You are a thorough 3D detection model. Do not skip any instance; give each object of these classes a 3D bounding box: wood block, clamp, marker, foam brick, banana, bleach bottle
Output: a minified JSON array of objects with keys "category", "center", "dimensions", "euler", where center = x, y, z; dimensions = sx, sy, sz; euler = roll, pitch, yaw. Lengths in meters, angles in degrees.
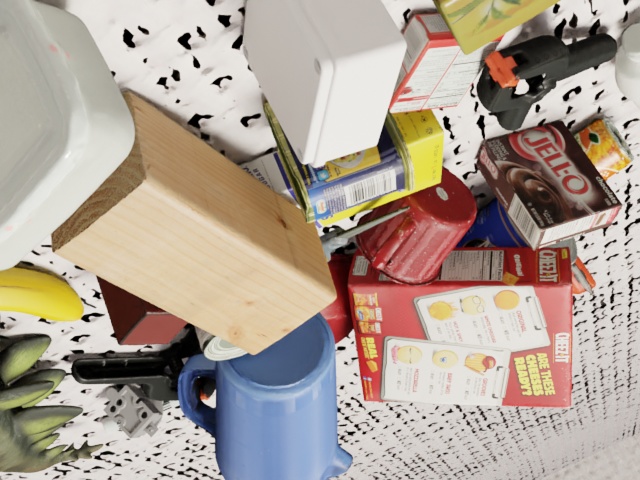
[{"category":"wood block","center":[-0.090,-0.006,0.779],"dimensions":[0.090,0.091,0.205],"euler":[-35,137,21]},{"category":"clamp","center":[-0.142,0.126,1.112],"dimensions":[0.164,0.036,0.210],"euler":[-26,155,7]},{"category":"marker","center":[-0.189,0.191,1.219],"dimensions":[0.121,0.020,0.020],"euler":[-21,155,-7]},{"category":"foam brick","center":[-0.148,0.042,0.898],"dimensions":[0.052,0.078,0.051],"euler":[3,144,-42]},{"category":"banana","center":[-0.261,0.044,0.852],"dimensions":[0.197,0.037,0.070],"euler":[5,158,-45]},{"category":"bleach bottle","center":[0.343,-0.149,0.986],"dimensions":[0.103,0.068,0.250],"euler":[-37,150,23]},{"category":"clamp","center":[0.181,-0.138,0.865],"dimensions":[0.120,0.039,0.171],"euler":[-41,168,15]}]

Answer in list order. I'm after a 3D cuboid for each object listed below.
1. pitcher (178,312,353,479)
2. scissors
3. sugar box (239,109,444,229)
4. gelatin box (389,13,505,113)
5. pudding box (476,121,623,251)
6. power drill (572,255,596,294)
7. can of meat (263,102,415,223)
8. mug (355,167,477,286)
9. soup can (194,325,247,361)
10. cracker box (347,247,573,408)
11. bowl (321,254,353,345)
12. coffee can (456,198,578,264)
[{"category":"pitcher","center":[-0.053,0.155,1.047],"dimensions":[0.149,0.145,0.243],"euler":[-20,149,-14]},{"category":"scissors","center":[-0.006,0.001,0.953],"dimensions":[0.096,0.016,0.202],"euler":[-2,165,-23]},{"category":"sugar box","center":[0.015,-0.053,0.895],"dimensions":[0.176,0.048,0.093],"euler":[-23,156,-5]},{"category":"gelatin box","center":[0.089,-0.136,0.818],"dimensions":[0.073,0.030,0.089],"euler":[-11,153,-29]},{"category":"pudding box","center":[0.211,-0.052,0.993],"dimensions":[0.090,0.113,0.039],"euler":[-17,150,-17]},{"category":"power drill","center":[0.216,0.073,1.246],"dimensions":[0.187,0.057,0.184],"euler":[-39,-163,2]},{"category":"can of meat","center":[0.013,-0.071,0.794],"dimensions":[0.084,0.102,0.057],"euler":[-20,154,-5]},{"category":"mug","center":[0.085,-0.013,0.975],"dimensions":[0.117,0.093,0.082],"euler":[-36,165,-47]},{"category":"soup can","center":[-0.087,0.045,0.926],"dimensions":[0.068,0.102,0.068],"euler":[-20,154,-10]},{"category":"cracker box","center":[0.143,0.087,1.072],"dimensions":[0.214,0.072,0.164],"euler":[-1,127,12]},{"category":"bowl","center":[-0.015,0.080,1.119],"dimensions":[0.162,0.055,0.162],"euler":[-20,155,-10]},{"category":"coffee can","center":[0.184,0.021,1.124],"dimensions":[0.102,0.103,0.141],"euler":[4,143,-46]}]
